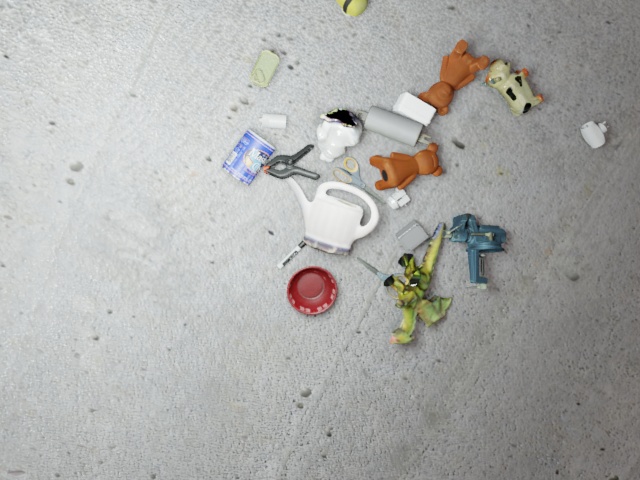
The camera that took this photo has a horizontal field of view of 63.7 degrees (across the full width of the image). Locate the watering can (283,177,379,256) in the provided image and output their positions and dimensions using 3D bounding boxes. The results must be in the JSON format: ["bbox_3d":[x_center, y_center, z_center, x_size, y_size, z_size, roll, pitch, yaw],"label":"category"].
[{"bbox_3d":[0.005,-0.080,1.598,0.348,0.104,0.223,18,98,5],"label":"watering can"}]

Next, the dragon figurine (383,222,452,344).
[{"bbox_3d":[0.345,0.165,1.680,0.413,0.123,0.239,-51,123,-10],"label":"dragon figurine"}]

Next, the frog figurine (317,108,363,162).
[{"bbox_3d":[0.056,-0.314,1.571,0.137,0.126,0.155,8,135,1],"label":"frog figurine"}]
